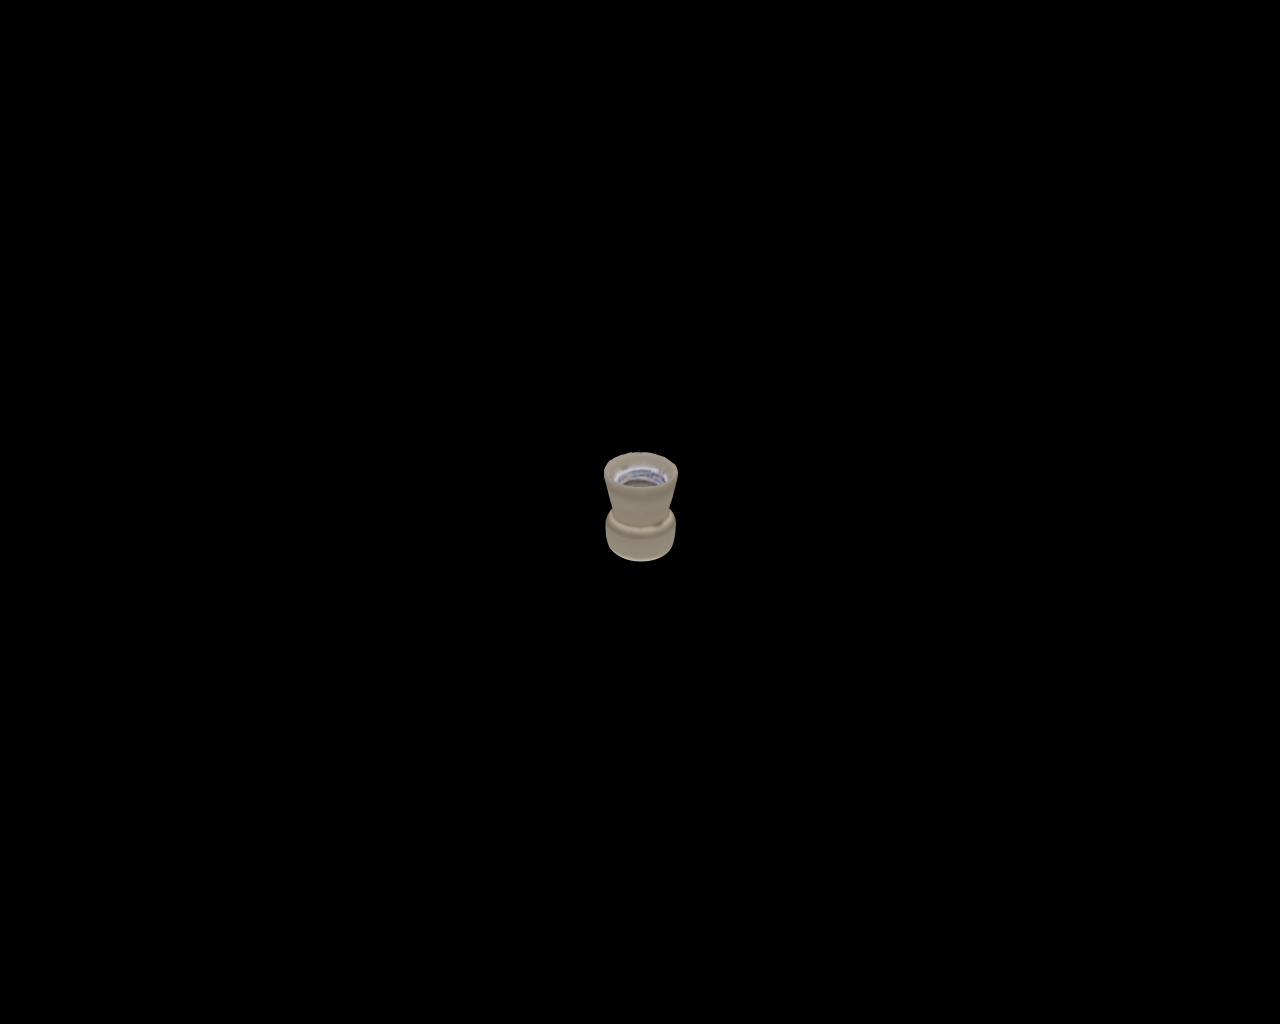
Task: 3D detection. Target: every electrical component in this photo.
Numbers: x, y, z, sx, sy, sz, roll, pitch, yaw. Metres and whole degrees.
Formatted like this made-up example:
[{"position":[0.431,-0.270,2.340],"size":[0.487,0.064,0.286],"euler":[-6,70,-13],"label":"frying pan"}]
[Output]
[{"position":[0.001,-0.003,0.650],"size":[0.045,0.055,0.045],"euler":[0,33,0],"label":"electrical component"}]
